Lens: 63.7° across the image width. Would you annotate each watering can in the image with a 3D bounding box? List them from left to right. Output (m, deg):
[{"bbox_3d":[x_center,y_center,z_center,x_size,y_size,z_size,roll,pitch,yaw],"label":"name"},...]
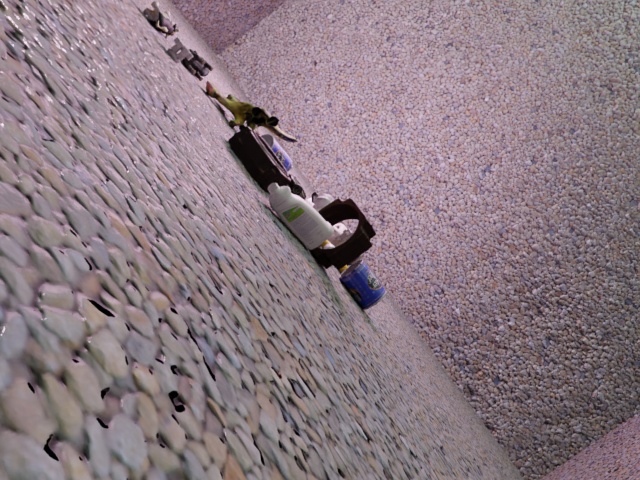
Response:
[{"bbox_3d":[0.081,-0.006,2.220,0.104,0.223,0.350,-38,13,-2],"label":"watering can"}]

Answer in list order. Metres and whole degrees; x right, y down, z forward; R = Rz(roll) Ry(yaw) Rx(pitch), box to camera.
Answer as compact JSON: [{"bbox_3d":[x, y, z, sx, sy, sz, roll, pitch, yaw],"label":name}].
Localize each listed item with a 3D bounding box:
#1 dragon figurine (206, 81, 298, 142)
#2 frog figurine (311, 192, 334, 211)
[{"bbox_3d":[-0.278,-0.502,2.006,0.407,0.121,0.247,20,25,-49],"label":"dragon figurine"},{"bbox_3d":[0.006,-0.097,1.933,0.122,0.135,0.162,15,25,-4],"label":"frog figurine"}]
